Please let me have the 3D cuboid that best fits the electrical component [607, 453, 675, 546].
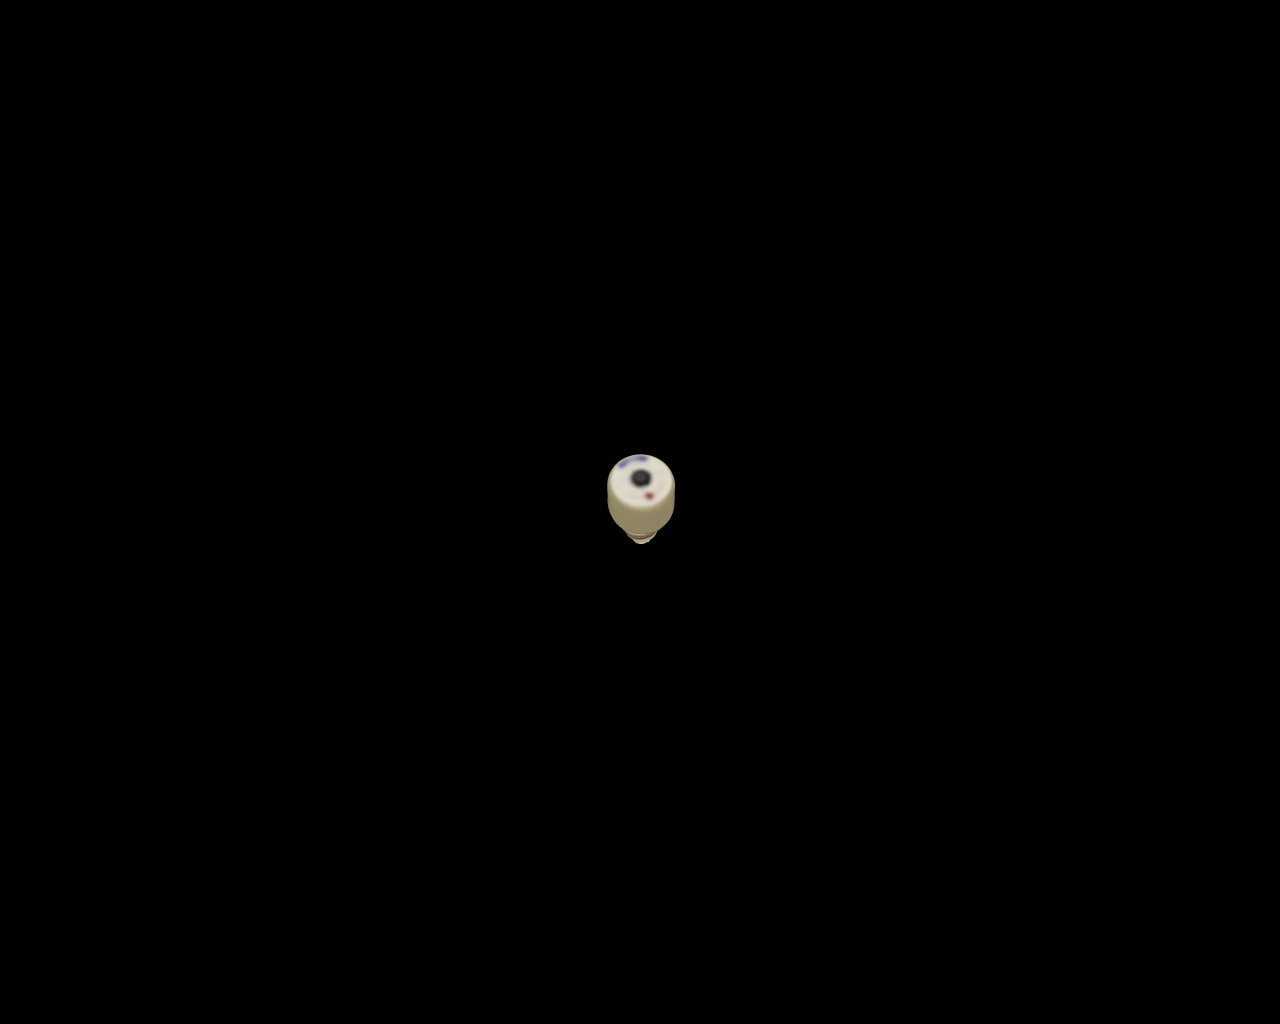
[{"bbox_3d":[0.001,-0.003,0.650,0.040,0.040,0.078,0,-29,0],"label":"electrical component"}]
